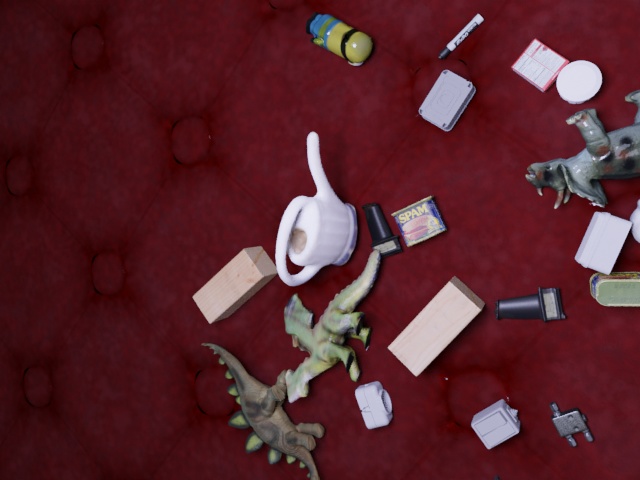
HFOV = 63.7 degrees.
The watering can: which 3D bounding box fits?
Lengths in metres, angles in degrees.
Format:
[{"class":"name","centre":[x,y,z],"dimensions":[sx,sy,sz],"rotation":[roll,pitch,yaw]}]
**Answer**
[{"class":"watering can","centre":[0.004,-0.059,1.180],"dimensions":[0.224,0.105,0.345],"rotation":[6,102,-50]}]

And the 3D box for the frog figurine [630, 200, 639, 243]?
[{"class":"frog figurine","centre":[0.642,-0.026,0.935],"dimensions":[0.121,0.138,0.160],"rotation":[-29,171,23]}]

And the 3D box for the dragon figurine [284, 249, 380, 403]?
[{"class":"dragon figurine","centre":[0.006,0.201,1.252],"dimensions":[0.121,0.243,0.411],"rotation":[17,86,-59]}]
